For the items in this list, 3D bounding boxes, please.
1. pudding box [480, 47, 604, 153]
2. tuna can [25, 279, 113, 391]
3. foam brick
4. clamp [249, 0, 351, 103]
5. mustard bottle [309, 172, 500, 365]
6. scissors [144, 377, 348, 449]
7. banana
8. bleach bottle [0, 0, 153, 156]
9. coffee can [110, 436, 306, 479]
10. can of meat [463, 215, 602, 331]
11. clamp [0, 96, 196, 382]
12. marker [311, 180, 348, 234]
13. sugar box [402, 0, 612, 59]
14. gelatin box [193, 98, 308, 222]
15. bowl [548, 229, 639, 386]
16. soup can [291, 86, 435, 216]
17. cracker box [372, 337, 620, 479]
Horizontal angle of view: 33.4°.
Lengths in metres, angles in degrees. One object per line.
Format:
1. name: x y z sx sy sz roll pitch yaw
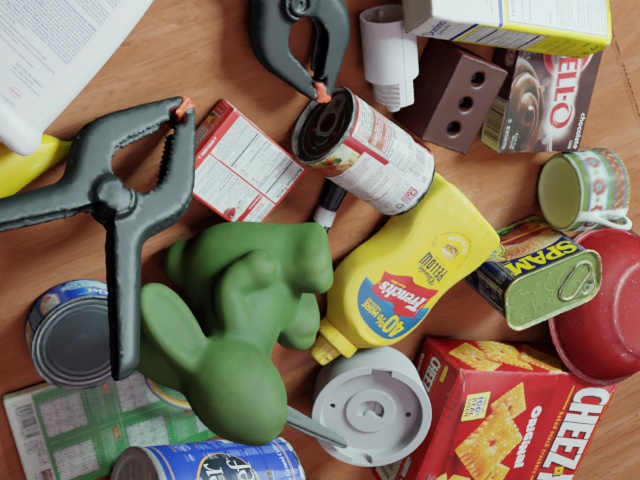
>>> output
1. pudding box: 0.192 -0.133 0.922 0.089 0.039 0.113 -3 117 -26
2. tuna can: -0.188 0.074 0.845 0.086 0.034 0.086 -12 121 -21
3. foam brick: 0.107 -0.119 0.878 0.052 0.051 0.078 14 109 -32
4. clamp: -0.030 -0.180 0.785 0.120 0.039 0.171 -13 114 -13
5. mustard bottle: 0.063 0.037 0.938 0.191 0.058 0.096 -45 127 2
6. scissors: -0.051 0.119 0.918 0.201 0.016 0.096 15 94 -24
7. banana: -0.249 -0.010 0.766 0.198 0.037 0.069 -46 126 2
8. bleach bottle: -0.145 -0.178 0.707 0.251 0.068 0.102 -45 112 0
9. coffee can: -0.096 0.224 0.917 0.140 0.103 0.103 2 115 -37
10. can of meat: 0.192 0.027 0.981 0.102 0.084 0.057 -21 124 -15
11. clamp: -0.144 -0.016 0.754 0.164 0.036 0.209 45 60 -9
12. marker: -0.006 0.001 0.907 0.020 0.020 0.121 14 109 -32
13. sugar box: 0.145 -0.199 0.835 0.176 0.048 0.093 2 78 -25
14. gelatin box: -0.065 -0.055 0.839 0.073 0.030 0.089 -50 126 3
15. bowl: 0.298 0.064 1.035 0.161 0.055 0.162 -1 91 -31
16. soup can: 0.036 -0.070 0.859 0.102 0.069 0.068 30 100 -36
17. cracker box: 0.178 0.187 1.069 0.213 0.072 0.164 7 113 -31
